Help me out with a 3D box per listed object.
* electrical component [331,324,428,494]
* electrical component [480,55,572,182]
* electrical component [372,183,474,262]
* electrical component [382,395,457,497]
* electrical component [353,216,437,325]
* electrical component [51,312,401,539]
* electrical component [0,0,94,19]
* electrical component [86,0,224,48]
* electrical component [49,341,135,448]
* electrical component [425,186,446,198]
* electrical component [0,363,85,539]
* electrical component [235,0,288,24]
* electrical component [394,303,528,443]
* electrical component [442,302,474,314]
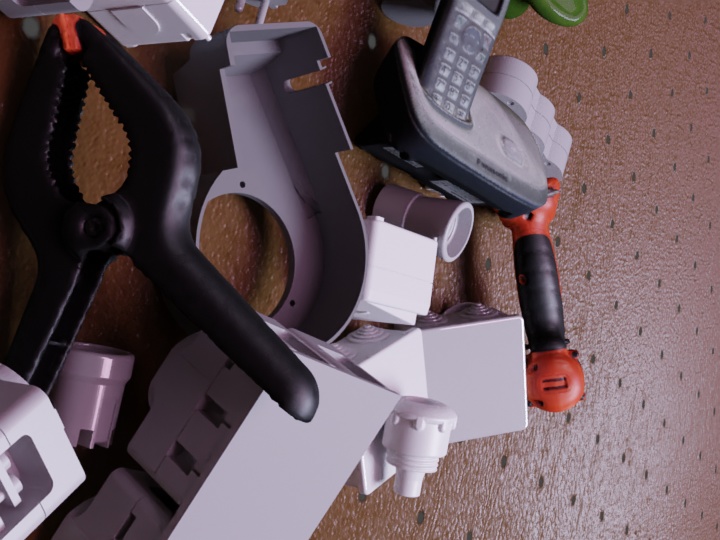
[{"bbox_3d":[0.003,0.091,0.730,0.100,0.048,0.099,-26,115,-53],"label":"electrical component"},{"bbox_3d":[0.130,-0.108,0.899,0.138,0.052,0.073,46,56,-48],"label":"electrical component"},{"bbox_3d":[0.042,-0.036,0.760,0.044,0.065,0.044,-43,144,-42],"label":"electrical component"},{"bbox_3d":[0.035,0.114,0.695,0.048,0.048,0.062,4,97,-57],"label":"electrical component"},{"bbox_3d":[0.000,0.000,0.704,0.096,0.062,0.061,16,80,-56],"label":"electrical component"},{"bbox_3d":[-0.075,0.116,0.546,0.186,0.060,0.105,-57,144,2],"label":"electrical component"},{"bbox_3d":[-0.140,-0.162,0.480,0.050,0.056,0.089,45,57,-49],"label":"electrical component"},{"bbox_3d":[-0.099,-0.168,0.537,0.061,0.062,0.096,44,57,-49],"label":"electrical component"},{"bbox_3d":[-0.135,0.061,0.527,0.040,0.040,0.046,11,89,-57],"label":"electrical component"},{"bbox_3d":[0.072,-0.088,0.825,0.044,0.044,0.065,8,92,-57],"label":"electrical component"},{"bbox_3d":[-0.163,0.073,0.438,0.055,0.089,0.050,-47,130,-44],"label":"electrical component"},{"bbox_3d":[-0.055,-0.176,0.617,0.066,0.047,0.076,35,64,-53],"label":"electrical component"},{"bbox_3d":[0.074,0.077,0.801,0.100,0.048,0.099,-7,102,-16],"label":"electrical component"},{"bbox_3d":[0.088,0.080,0.862,0.077,0.043,0.079,58,48,-42],"label":"electrical component"}]
